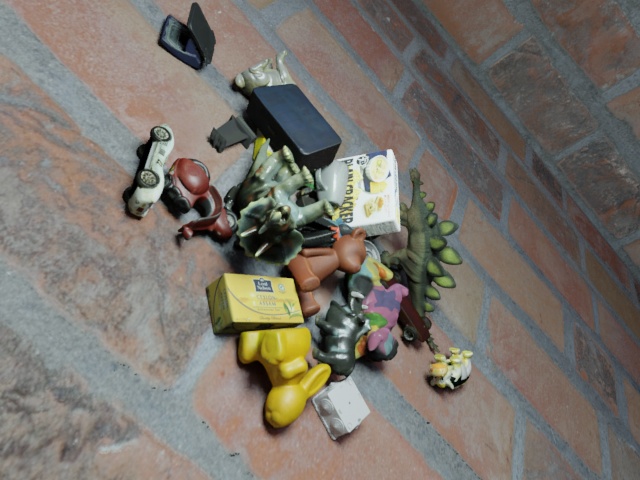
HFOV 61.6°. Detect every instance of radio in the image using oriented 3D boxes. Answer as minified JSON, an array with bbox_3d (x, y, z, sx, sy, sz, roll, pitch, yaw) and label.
[{"bbox_3d":[-0.061,-0.268,1.270,0.131,0.073,0.230,-21,65,-35],"label":"radio"}]

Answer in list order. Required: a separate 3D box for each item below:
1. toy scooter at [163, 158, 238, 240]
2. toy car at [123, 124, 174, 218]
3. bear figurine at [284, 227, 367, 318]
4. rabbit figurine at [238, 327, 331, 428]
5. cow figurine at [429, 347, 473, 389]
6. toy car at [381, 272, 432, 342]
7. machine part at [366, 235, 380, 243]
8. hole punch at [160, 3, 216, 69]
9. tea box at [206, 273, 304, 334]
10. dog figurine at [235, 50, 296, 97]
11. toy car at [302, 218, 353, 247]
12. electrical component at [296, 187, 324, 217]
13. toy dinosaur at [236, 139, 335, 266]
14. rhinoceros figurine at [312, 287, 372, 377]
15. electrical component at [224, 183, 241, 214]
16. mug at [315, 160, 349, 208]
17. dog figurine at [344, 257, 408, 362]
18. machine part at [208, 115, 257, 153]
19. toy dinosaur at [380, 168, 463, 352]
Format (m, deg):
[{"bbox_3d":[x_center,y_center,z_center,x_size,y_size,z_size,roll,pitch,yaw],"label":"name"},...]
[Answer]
[{"bbox_3d":[-0.241,-0.067,1.026,0.183,0.075,0.135,56,35,-7],"label":"toy scooter"},{"bbox_3d":[-0.313,-0.133,0.996,0.056,0.073,0.202,27,45,-29],"label":"toy car"},{"bbox_3d":[0.028,0.062,1.139,0.196,0.120,0.132,-14,45,-17],"label":"bear figurine"},{"bbox_3d":[-0.065,0.246,0.972,0.162,0.122,0.173,13,68,-51],"label":"rabbit figurine"},{"bbox_3d":[0.322,0.333,1.341,0.167,0.068,0.098,-7,99,-49],"label":"cow figurine"},{"bbox_3d":[0.204,0.168,1.351,0.089,0.053,0.202,-21,75,-51],"label":"toy car"},{"bbox_3d":[0.117,-0.088,1.432,0.079,0.079,0.243,21,47,-37],"label":"machine part"},{"bbox_3d":[-0.309,-0.474,1.267,0.115,0.092,0.142,60,21,-49],"label":"hole punch"},{"bbox_3d":[-0.121,0.123,1.016,0.169,0.068,0.098,7,59,-44],"label":"tea box"},{"bbox_3d":[-0.117,-0.363,1.382,0.172,0.121,0.190,-32,108,-21],"label":"dog figurine"},{"bbox_3d":[-0.003,-0.004,1.229,0.161,0.109,0.103,3,32,-33],"label":"toy car"},{"bbox_3d":[-0.022,-0.077,1.295,0.078,0.045,0.102,13,52,-40],"label":"electrical component"},{"bbox_3d":[-0.105,-0.082,1.085,0.131,0.192,0.405,59,-5,-32],"label":"toy dinosaur"},{"bbox_3d":[0.048,0.184,1.101,0.073,0.112,0.190,66,31,-49],"label":"rhinoceros figurine"},{"bbox_3d":[-0.173,-0.081,1.153,0.063,0.021,0.094,42,38,-18],"label":"electrical component"},{"bbox_3d":[0.024,-0.136,1.308,0.109,0.081,0.107,34,54,-59],"label":"mug"},{"bbox_3d":[0.109,0.166,1.207,0.191,0.108,0.219,44,42,-11],"label":"dog figurine"},{"bbox_3d":[-0.201,-0.242,1.234,0.084,0.039,0.139,58,35,-5],"label":"machine part"},{"bbox_3d":[0.259,0.049,1.385,0.105,0.199,0.470,-12,105,-40],"label":"toy dinosaur"}]
